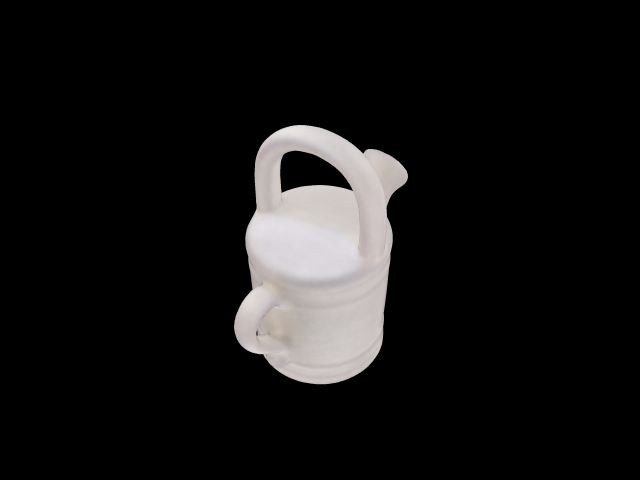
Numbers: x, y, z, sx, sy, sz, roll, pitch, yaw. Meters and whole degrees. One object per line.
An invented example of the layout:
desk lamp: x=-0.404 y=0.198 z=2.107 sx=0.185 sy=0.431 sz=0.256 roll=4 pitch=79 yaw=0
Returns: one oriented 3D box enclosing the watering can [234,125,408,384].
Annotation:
watering can: x=0.002 y=0.001 z=0.401 sx=0.100 sy=0.194 sz=0.173 roll=9 pitch=45 yaw=9
